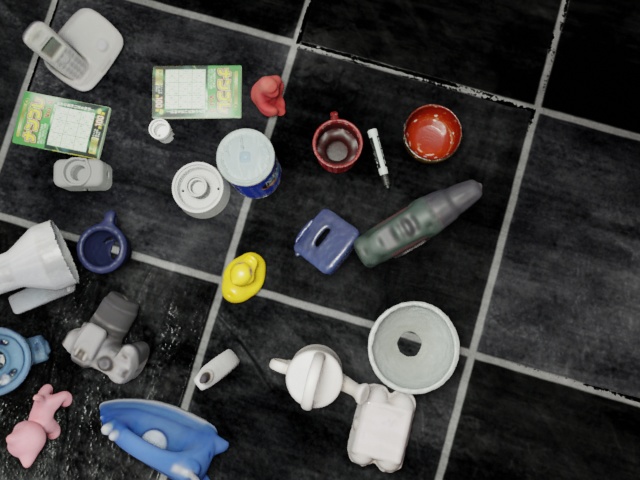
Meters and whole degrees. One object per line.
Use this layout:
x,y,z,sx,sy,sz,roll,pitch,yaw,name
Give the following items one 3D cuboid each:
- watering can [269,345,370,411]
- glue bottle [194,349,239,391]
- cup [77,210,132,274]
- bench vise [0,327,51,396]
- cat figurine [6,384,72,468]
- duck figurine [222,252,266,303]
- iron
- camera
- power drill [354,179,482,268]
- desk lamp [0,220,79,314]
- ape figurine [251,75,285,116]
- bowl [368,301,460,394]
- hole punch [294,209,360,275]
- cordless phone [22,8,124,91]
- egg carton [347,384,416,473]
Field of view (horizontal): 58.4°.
-0.001,0.241,1.002,0.173,0.194,0.101,-5,85,1,watering can
-0.191,0.236,1.016,0.078,0.173,0.037,-42,85,-3,glue bottle
-0.392,0.006,1.079,0.091,0.095,0.118,10,85,2,cup
-0.609,0.237,0.999,0.207,0.220,0.121,-37,85,-2,bench vise
-0.519,0.337,1.040,0.067,0.118,0.128,15,85,3,cat figurine
-0.147,0.070,1.074,0.077,0.086,0.104,34,86,4,duck figurine
-0.303,0.362,1.022,0.258,0.141,0.119,23,86,3,iron
-0.383,0.175,1.060,0.143,0.101,0.137,29,86,3,camera
0.165,-0.026,1.016,0.229,0.208,0.075,-31,85,-2,power drill
-0.513,0.058,1.016,0.203,0.213,0.118,-24,85,-1,desk lamp
-0.098,-0.285,1.102,0.076,0.092,0.078,29,86,4,ape figurine
0.169,0.197,1.063,0.167,0.075,0.167,0,85,1,bowl
0.010,0.004,1.075,0.101,0.091,0.109,37,87,4,hole punch
-0.462,-0.375,1.068,0.094,0.185,0.148,32,86,4,cordless phone
0.112,0.345,1.054,0.107,0.069,0.150,13,85,2,egg carton
